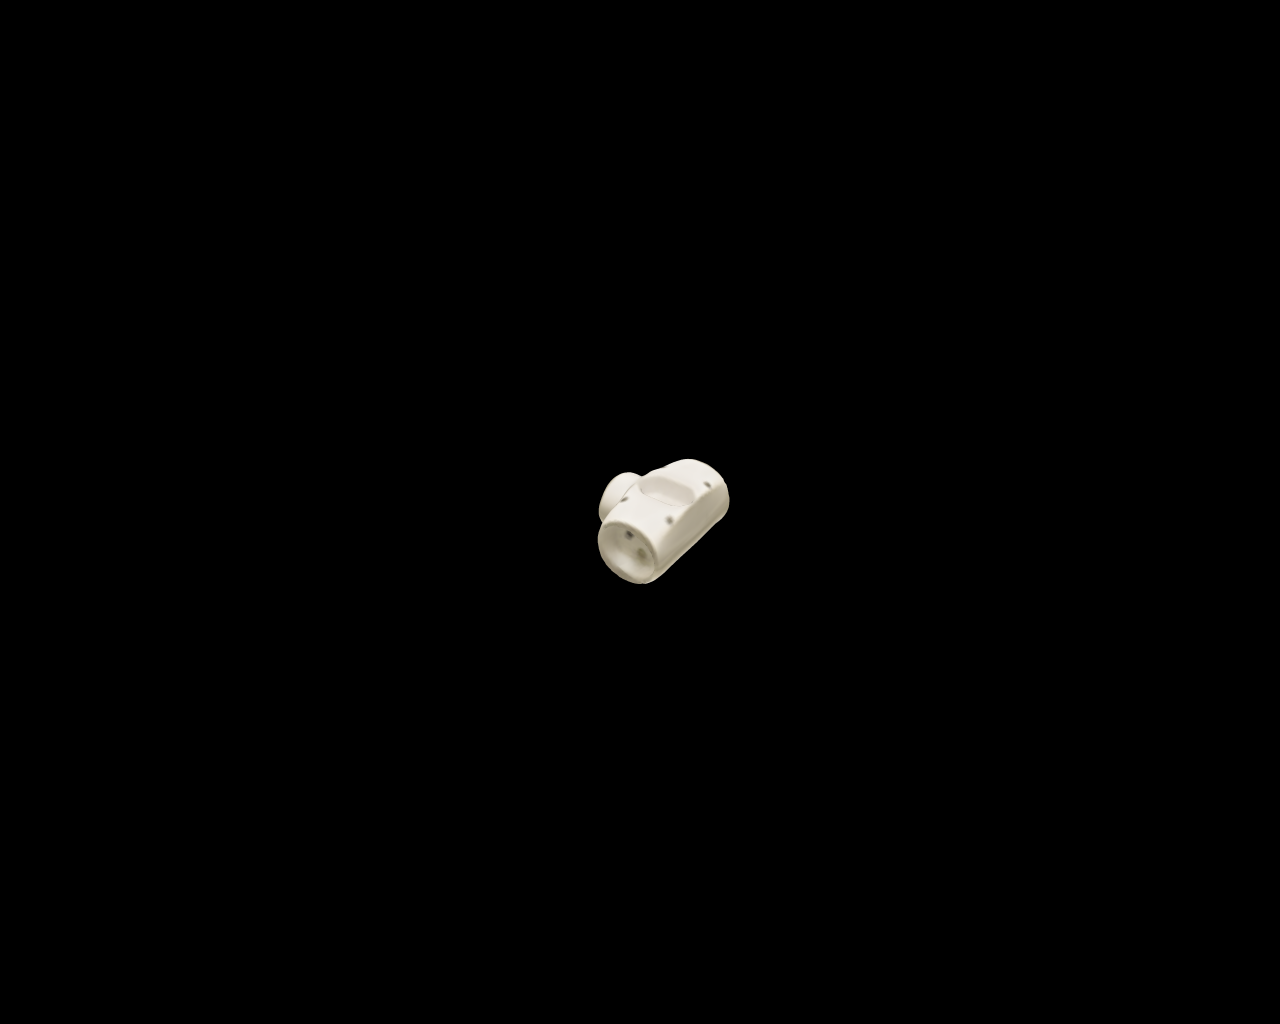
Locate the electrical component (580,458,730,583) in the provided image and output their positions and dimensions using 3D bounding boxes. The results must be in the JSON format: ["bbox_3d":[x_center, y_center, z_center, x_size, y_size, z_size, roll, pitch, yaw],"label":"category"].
[{"bbox_3d":[0.001,-0.003,0.650,0.079,0.043,0.077,25,45,28],"label":"electrical component"}]
